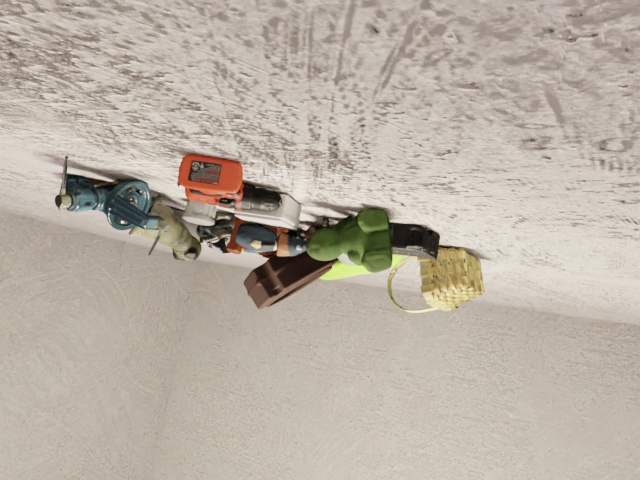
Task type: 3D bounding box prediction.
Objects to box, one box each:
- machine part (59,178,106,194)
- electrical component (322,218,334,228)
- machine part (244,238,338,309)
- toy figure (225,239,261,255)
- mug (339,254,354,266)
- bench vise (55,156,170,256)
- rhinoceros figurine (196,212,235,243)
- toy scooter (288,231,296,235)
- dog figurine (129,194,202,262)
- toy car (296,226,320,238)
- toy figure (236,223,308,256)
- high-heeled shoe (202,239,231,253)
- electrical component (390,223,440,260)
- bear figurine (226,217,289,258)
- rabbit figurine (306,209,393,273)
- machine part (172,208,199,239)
[{"bbox_3d":[-0.559,-0.113,1.351,0.179,0.056,0.179,10,174,1],"label":"machine part"},{"bbox_3d":[0.052,-0.027,1.213,0.102,0.045,0.078,8,-159,38],"label":"electrical component"},{"bbox_3d":[-0.069,0.077,1.266,0.201,0.087,0.201,-27,172,-24],"label":"machine part"},{"bbox_3d":[-0.220,0.004,1.674,0.180,0.082,0.089,1,166,39],"label":"toy figure"},{"bbox_3d":[0.078,0.013,1.326,0.110,0.081,0.107,13,164,25],"label":"mug"},{"bbox_3d":[-0.431,-0.073,1.153,0.241,0.128,0.223,26,-173,22],"label":"bench vise"},{"bbox_3d":[-0.278,-0.035,1.476,0.112,0.073,0.190,-12,180,-41],"label":"rhinoceros figurine"},{"bbox_3d":[-0.082,0.044,1.456,0.075,0.135,0.184,10,-173,5],"label":"toy scooter"},{"bbox_3d":[-0.370,-0.013,1.364,0.190,0.121,0.172,39,179,-22],"label":"dog figurine"},{"bbox_3d":[-0.003,-0.004,1.409,0.089,0.053,0.202,-11,170,8],"label":"toy car"},{"bbox_3d":[-0.097,0.002,1.123,0.155,0.064,0.057,14,150,1],"label":"toy figure"},{"bbox_3d":[-0.367,-0.016,1.737,0.145,0.086,0.248,12,169,20],"label":"high-heeled shoe"},{"bbox_3d":[0.198,0.004,1.179,0.115,0.058,0.134,8,172,31],"label":"electrical component"},{"bbox_3d":[-0.143,-0.010,1.288,0.120,0.132,0.195,8,166,3],"label":"bear figurine"},{"bbox_3d":[0.058,-0.006,1.087,0.170,0.121,0.159,-6,-168,9],"label":"rabbit figurine"},{"bbox_3d":[-0.407,-0.048,1.540,0.243,0.079,0.079,18,169,-41],"label":"machine part"}]
